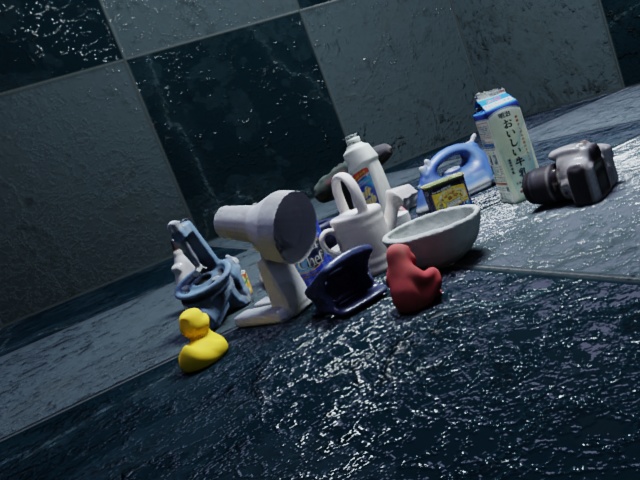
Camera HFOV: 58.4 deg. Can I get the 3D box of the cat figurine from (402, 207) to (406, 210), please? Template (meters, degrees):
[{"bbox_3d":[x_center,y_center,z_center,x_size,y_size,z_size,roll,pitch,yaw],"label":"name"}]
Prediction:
[{"bbox_3d":[0.166,-0.096,1.490,0.067,0.118,0.127,-25,9,-24],"label":"cat figurine"}]

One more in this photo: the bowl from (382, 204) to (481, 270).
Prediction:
[{"bbox_3d":[0.191,0.004,0.941,0.167,0.075,0.167,-20,8,3],"label":"bowl"}]

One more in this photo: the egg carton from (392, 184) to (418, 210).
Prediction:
[{"bbox_3d":[0.206,-0.105,1.609,0.107,0.069,0.151,-14,11,38],"label":"egg carton"}]

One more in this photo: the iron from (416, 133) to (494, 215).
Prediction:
[{"bbox_3d":[0.338,-0.176,1.496,0.259,0.141,0.118,-24,9,-20],"label":"iron"}]

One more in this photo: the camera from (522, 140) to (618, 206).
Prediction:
[{"bbox_3d":[0.443,-0.121,1.032,0.136,0.101,0.143,-12,12,45],"label":"camera"}]

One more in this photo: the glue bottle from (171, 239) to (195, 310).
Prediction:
[{"bbox_3d":[-0.318,0.079,1.359,0.037,0.173,0.078,-16,10,30],"label":"glue bottle"}]

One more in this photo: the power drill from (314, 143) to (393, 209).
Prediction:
[{"bbox_3d":[0.102,-0.102,1.368,0.229,0.208,0.076,-15,10,33],"label":"power drill"}]

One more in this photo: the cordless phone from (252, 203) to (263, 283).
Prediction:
[{"bbox_3d":[-0.114,0.006,1.284,0.094,0.185,0.147,-24,9,-19],"label":"cordless phone"}]

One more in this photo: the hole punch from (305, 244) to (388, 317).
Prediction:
[{"bbox_3d":[0.032,0.063,0.897,0.109,0.091,0.100,-26,10,-32],"label":"hole punch"}]

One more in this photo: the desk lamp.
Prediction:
[{"bbox_3d":[-0.089,0.030,0.979,0.202,0.213,0.118,-14,11,38],"label":"desk lamp"}]

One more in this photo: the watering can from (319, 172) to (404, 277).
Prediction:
[{"bbox_3d":[0.076,-0.036,1.065,0.173,0.194,0.100,-28,11,-39],"label":"watering can"}]

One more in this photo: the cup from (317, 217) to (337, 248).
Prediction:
[{"bbox_3d":[0.012,0.005,1.300,0.118,0.095,0.091,-28,11,-40],"label":"cup"}]

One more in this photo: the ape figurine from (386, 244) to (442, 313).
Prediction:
[{"bbox_3d":[0.119,0.047,0.781,0.076,0.092,0.077,-28,11,-40],"label":"ape figurine"}]

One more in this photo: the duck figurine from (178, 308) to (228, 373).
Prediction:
[{"bbox_3d":[-0.195,0.152,0.900,0.077,0.086,0.105,-19,9,14],"label":"duck figurine"}]

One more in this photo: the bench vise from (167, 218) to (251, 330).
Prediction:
[{"bbox_3d":[-0.234,0.056,1.142,0.121,0.220,0.207,-21,9,2],"label":"bench vise"}]
